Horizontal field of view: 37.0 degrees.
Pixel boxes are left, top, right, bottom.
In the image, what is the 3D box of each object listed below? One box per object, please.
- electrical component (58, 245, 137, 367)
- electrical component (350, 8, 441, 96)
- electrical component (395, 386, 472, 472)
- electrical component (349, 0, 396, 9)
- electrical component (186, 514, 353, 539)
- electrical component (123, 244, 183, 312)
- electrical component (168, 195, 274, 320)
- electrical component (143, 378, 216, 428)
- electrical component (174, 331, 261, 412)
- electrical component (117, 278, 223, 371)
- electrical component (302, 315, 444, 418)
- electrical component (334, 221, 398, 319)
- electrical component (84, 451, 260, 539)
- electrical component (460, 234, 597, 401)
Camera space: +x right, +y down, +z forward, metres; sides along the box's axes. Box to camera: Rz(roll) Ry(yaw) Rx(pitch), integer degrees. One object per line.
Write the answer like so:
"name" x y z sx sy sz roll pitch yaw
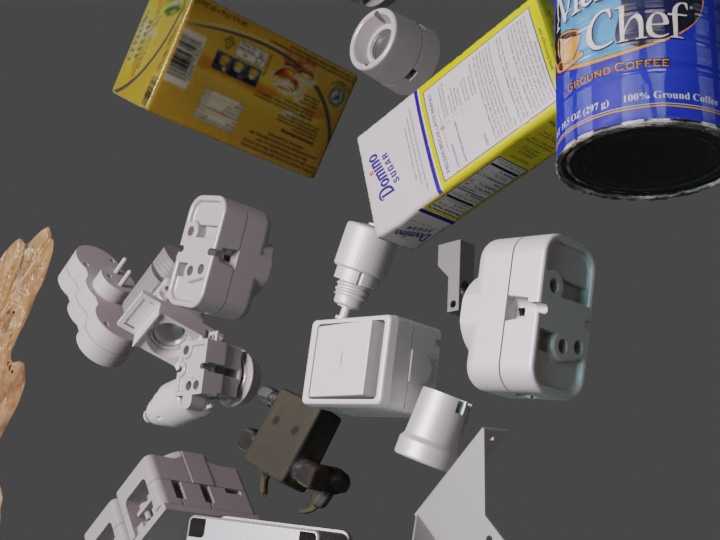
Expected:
"electrical component" -0.242 0.021 1.038 0.073 0.052 0.138 -51 44 21
"electrical component" 0.026 -0.167 0.821 0.055 0.047 0.055 -21 61 42
"electrical component" 0.049 0.103 0.696 0.040 0.040 0.046 13 80 49
"electrical component" 0.004 -0.241 0.866 0.066 0.055 0.048 -32 54 36
"electrical component" -0.068 0.228 0.738 0.109 0.056 0.108 0 74 27
"electrical component" -0.175 0.013 0.974 0.081 0.043 0.043 -49 45 23
"electrical component" -0.114 -0.009 0.903 0.054 0.059 0.095 6 80 49
"electrical component" -0.157 0.115 0.917 0.078 0.040 0.040 -26 57 39
"electrical component" -0.114 0.084 0.869 0.048 0.055 0.066 -12 66 45
"electrical component" -0.162 0.044 0.929 0.042 0.081 0.063 -47 24 25
"electrical component" 0.001 0.067 0.745 0.096 0.061 0.061 -7 70 46
"electrical component" 0.000 0.000 0.789 0.040 0.040 0.078 19 90 49
"electrical component" -0.163 0.217 0.845 0.150 0.089 0.061 -51 44 21
"electrical component" 0.101 0.029 0.655 0.059 0.054 0.095 -5 72 47
